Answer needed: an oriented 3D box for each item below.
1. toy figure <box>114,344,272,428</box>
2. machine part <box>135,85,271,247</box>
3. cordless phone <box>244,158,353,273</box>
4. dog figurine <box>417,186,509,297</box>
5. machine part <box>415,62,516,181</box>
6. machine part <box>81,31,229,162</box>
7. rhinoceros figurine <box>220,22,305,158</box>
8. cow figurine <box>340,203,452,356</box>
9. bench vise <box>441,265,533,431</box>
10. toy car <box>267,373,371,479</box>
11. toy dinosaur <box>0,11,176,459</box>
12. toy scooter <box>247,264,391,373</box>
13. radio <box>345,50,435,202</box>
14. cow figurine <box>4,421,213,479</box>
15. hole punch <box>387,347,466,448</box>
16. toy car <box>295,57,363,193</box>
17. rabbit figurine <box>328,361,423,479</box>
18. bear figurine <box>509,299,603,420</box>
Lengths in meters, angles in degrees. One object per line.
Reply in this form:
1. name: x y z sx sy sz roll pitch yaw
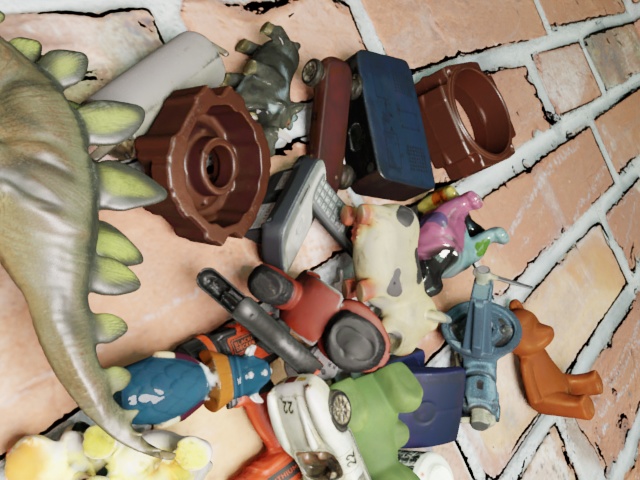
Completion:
1. toy figure: -0.118 0.134 0.509 0.154 0.058 0.064 1 107 -39
2. machine part: -0.125 -0.083 0.606 0.179 0.056 0.179 -16 108 -59
3. cordless phone: -0.001 -0.002 0.711 0.184 0.089 0.146 45 51 -29
4. dog figurine: 0.161 0.020 0.829 0.219 0.192 0.108 -38 107 -6
5. machine part: 0.275 -0.226 1.011 0.201 0.087 0.201 -24 91 -41
6. machine part: -0.186 -0.168 0.612 0.079 0.079 0.243 47 52 -18
7. rhinoceros figurine: -0.073 -0.199 0.727 0.112 0.073 0.190 33 55 -40
8. cow figurine: 0.096 0.049 0.689 0.127 0.085 0.194 -2 87 -19
9. bench vise: 0.236 0.151 0.799 0.224 0.129 0.240 -54 144 -45
10. toy car: 0.010 0.230 0.546 0.056 0.074 0.201 -31 102 -56
11. toy dinosaur: -0.230 -0.041 0.430 0.198 0.105 0.471 -7 79 -41
12. toy scooter: 0.003 0.086 0.641 0.184 0.135 0.075 33 91 8
13. radio: 0.099 -0.181 0.859 0.131 0.073 0.229 0 73 -39
14. cow figurine: -0.182 0.198 0.483 0.167 0.098 0.068 9 75 -5
15. hole punch: 0.127 0.214 0.714 0.116 0.092 0.142 -6 107 -41
16. toy car: 0.010 -0.162 0.777 0.089 0.053 0.202 5 90 -39
17. rabbit figurine: 0.054 0.252 0.620 0.121 0.159 0.170 -5 60 -39
18. bear figurine: 0.396 0.202 0.942 0.120 0.132 0.195 -24 97 -49
